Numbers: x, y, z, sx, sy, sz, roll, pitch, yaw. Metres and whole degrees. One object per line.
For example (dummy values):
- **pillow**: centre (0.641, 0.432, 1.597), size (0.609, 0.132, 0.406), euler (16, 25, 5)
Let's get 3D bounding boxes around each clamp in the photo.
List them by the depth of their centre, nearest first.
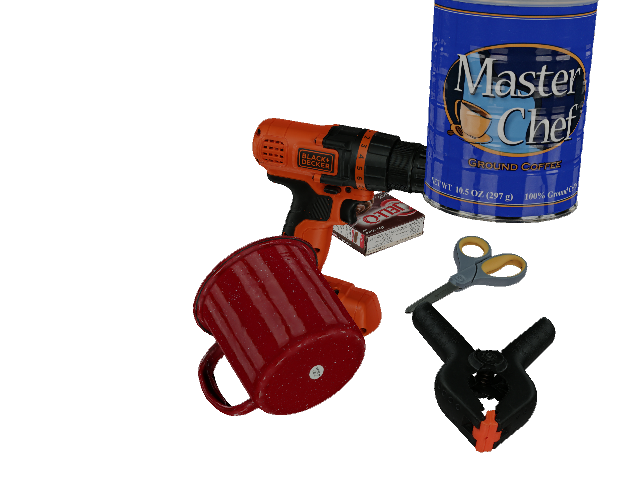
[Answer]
- **clamp**: centre (0.141, 0.104, 0.853), size (0.120, 0.039, 0.171), euler (-2, 32, -1)

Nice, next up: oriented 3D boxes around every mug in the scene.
- **mug**: centre (-0.032, 0.066, 0.692), size (0.093, 0.117, 0.081), euler (33, 17, -53)

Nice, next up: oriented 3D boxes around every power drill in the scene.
- **power drill**: centre (0.025, -0.011, 0.957), size (0.185, 0.188, 0.057), euler (13, 24, 19)

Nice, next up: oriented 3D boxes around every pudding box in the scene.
- **pudding box**: centre (0.079, -0.025, 1.525), size (0.113, 0.039, 0.090), euler (-22, 36, -32)

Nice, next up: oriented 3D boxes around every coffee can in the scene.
- **coffee can**: centre (0.120, -0.093, 0.686), size (0.103, 0.140, 0.103), euler (1, 20, -1)

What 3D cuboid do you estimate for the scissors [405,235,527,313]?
- **scissors**: centre (0.151, 0.036, 1.223), size (0.201, 0.016, 0.096), euler (-11, 40, -33)
